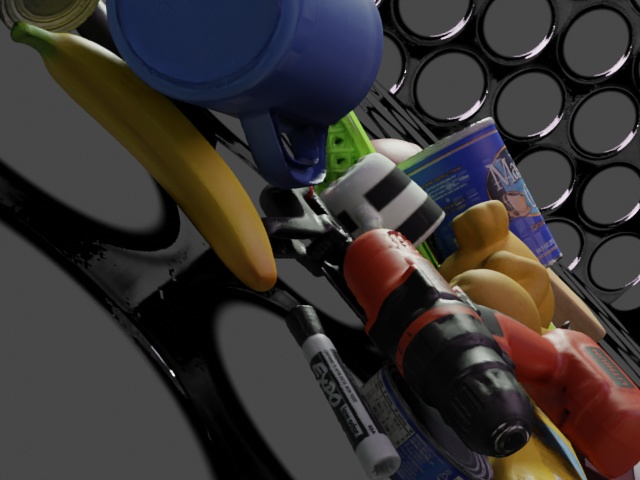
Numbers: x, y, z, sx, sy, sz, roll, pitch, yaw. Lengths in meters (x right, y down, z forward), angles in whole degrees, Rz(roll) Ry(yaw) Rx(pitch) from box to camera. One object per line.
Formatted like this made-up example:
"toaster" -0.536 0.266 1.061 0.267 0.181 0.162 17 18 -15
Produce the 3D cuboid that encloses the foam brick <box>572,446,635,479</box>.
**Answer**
"foam brick" 0.199 0.161 0.804 0.051 0.053 0.078 28 42 -19

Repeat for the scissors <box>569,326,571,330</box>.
"scissors" 0.203 0.145 0.877 0.096 0.016 0.202 16 46 -33

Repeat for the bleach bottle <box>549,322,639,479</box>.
"bleach bottle" 0.227 0.158 0.950 0.251 0.068 0.102 52 31 17

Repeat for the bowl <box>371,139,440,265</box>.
"bowl" 0.094 -0.044 1.074 0.162 0.055 0.162 58 -4 6

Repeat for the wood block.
"wood block" 0.221 0.057 1.224 0.206 0.091 0.090 42 13 -25

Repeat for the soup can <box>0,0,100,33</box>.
"soup can" -0.179 -0.177 0.634 0.102 0.068 0.068 53 13 28

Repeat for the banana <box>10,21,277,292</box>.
"banana" -0.093 -0.050 0.607 0.198 0.037 0.069 44 28 -5

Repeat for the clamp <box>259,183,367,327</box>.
"clamp" -0.005 0.001 0.735 0.164 0.036 0.210 39 12 -31

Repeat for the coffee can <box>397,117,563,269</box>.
"coffee can" 0.140 -0.025 0.959 0.140 0.103 0.102 63 12 1

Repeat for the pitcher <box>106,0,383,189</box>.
"pitcher" -0.038 -0.124 0.666 0.149 0.145 0.242 37 11 6

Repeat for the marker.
"marker" 0.009 0.077 0.573 0.020 0.020 0.121 36 16 -43

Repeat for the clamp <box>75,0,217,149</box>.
"clamp" -0.106 -0.098 0.707 0.120 0.039 0.171 22 31 -54

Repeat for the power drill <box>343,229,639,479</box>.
"power drill" 0.113 0.077 0.616 0.187 0.057 0.184 28 17 -33

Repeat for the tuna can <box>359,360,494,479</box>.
"tuna can" 0.055 0.109 0.592 0.086 0.034 0.086 44 12 -12

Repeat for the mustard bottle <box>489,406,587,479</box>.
"mustard bottle" 0.133 0.150 0.670 0.096 0.058 0.191 40 13 -6
